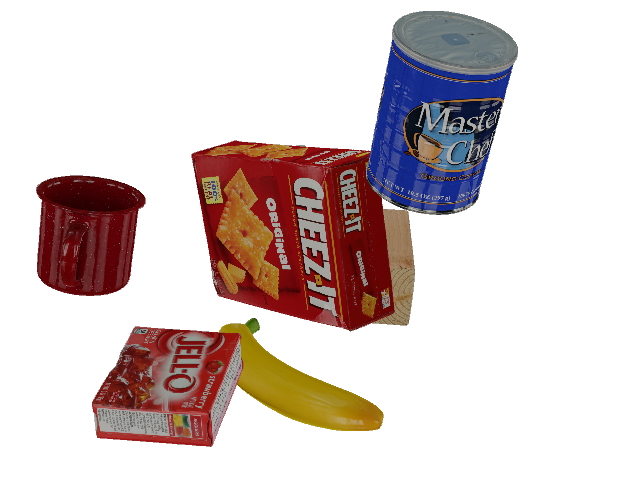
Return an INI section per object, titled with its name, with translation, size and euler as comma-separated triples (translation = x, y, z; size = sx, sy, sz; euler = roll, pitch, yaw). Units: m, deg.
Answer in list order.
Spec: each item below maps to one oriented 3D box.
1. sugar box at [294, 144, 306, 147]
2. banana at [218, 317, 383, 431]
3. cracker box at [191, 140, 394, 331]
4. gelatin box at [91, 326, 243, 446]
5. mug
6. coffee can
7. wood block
[sugar box]
translation = -0.023, -0.018, 1.290
size = 0.048, 0.176, 0.093
euler = -11, 25, -18
[banana]
translation = -0.032, 0.106, 0.860
size = 0.069, 0.037, 0.198
euler = -20, 31, -28
[cracker box]
translation = -0.032, -0.010, 1.072
size = 0.071, 0.164, 0.214
euler = -21, 21, -38
[gelatin box]
translation = -0.093, 0.089, 0.667
size = 0.073, 0.030, 0.089
euler = 3, 28, 9
[mug]
translation = -0.204, 0.001, 0.922
size = 0.093, 0.081, 0.117
euler = 9, 21, -5
[coffee can]
translation = 0.099, -0.108, 0.900
size = 0.102, 0.140, 0.103
euler = 6, 36, -5
[wood block]
translation = 0.085, 0.033, 1.555
size = 0.091, 0.090, 0.206
euler = 4, 25, 0
